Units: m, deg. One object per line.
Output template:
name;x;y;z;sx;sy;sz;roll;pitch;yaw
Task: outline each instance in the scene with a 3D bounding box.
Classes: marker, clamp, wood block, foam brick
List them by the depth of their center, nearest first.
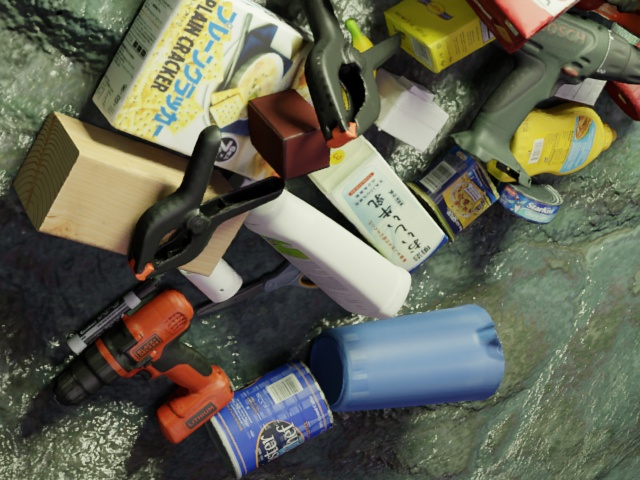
clamp;0.017;-0.180;1.035;0.036;0.210;0.164;-27;128;34
foam brick;-0.030;-0.103;1.042;0.051;0.078;0.053;-20;135;-21
clamp;-0.115;-0.025;1.042;0.120;0.039;0.172;29;110;-39
wood block;-0.187;-0.042;1.073;0.205;0.090;0.091;18;112;-41
marker;-0.230;0.082;1.193;0.121;0.020;0.020;-39;136;-2

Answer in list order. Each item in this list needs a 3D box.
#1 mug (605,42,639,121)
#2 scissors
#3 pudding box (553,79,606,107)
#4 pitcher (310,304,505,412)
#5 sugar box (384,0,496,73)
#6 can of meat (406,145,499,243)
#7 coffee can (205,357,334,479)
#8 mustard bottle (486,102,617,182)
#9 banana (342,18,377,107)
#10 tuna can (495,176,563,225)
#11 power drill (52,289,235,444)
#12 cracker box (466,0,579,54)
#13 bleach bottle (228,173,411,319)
mug;0.416;-0.205;1.369;0.081;0.093;0.117;-39;172;4
scissors;-0.052;0.034;1.279;0.201;0.016;0.096;-9;126;-29
pudding box;0.312;-0.218;1.313;0.113;0.039;0.090;7;119;-35
pitcher;0.109;0.166;1.426;0.242;0.145;0.149;-3;112;-28
sugar box;0.167;-0.254;1.145;0.176;0.093;0.048;-34;137;-9
can of meat;0.166;-0.060;1.326;0.084;0.057;0.102;-41;137;-3
coffee can;-0.068;0.226;1.358;0.140;0.103;0.103;-26;134;-15
mustard bottle;0.305;-0.129;1.364;0.191;0.058;0.096;-7;122;-30
banana;0.011;-0.145;1.169;0.069;0.037;0.198;22;109;-21
tuna can;0.267;-0.056;1.376;0.085;0.086;0.034;4;122;-37
power drill;-0.198;0.164;1.252;0.184;0.057;0.187;-37;136;-4
cracker box;0.228;-0.318;1.079;0.213;0.164;0.072;-38;178;-8
bleach bottle;-0.008;0.001;1.208;0.250;0.103;0.068;39;68;-38
